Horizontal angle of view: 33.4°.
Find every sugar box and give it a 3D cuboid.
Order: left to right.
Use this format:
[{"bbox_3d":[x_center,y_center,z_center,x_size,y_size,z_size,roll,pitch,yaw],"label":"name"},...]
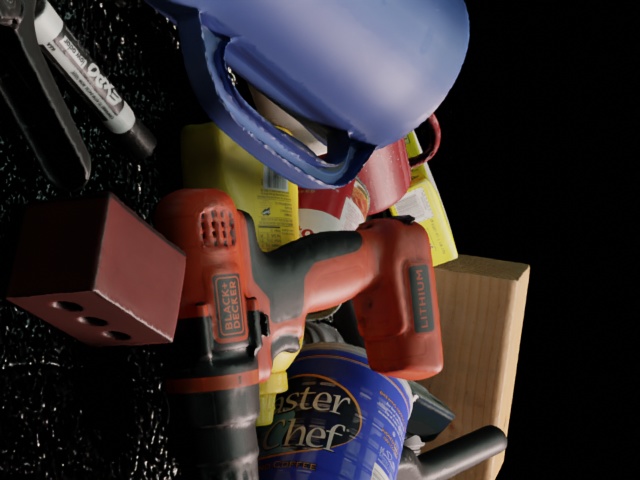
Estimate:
[{"bbox_3d":[0.077,-0.063,0.978,0.176,0.048,0.093,-104,171,-53],"label":"sugar box"}]

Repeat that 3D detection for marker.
[{"bbox_3d":[-0.121,-0.082,0.570,0.121,0.020,0.020,56,35,-51],"label":"marker"}]

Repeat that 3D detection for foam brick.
[{"bbox_3d":[-0.109,0.017,0.529,0.078,0.053,0.051,46,43,-57],"label":"foam brick"}]

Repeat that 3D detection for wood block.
[{"bbox_3d":[0.143,0.125,1.044,0.090,0.090,0.206,-23,120,-70],"label":"wood block"}]

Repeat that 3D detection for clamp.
[{"bbox_3d":[-0.154,-0.096,0.462,0.120,0.039,0.171,-38,115,-73],"label":"clamp"},{"bbox_3d":[0.063,0.197,0.855,0.036,0.164,0.209,47,7,34],"label":"clamp"}]

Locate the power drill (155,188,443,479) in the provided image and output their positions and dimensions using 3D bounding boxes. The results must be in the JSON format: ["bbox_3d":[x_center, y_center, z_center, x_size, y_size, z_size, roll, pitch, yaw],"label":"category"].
[{"bbox_3d":[-0.009,0.059,0.630,0.187,0.057,0.184,-5,89,-42],"label":"power drill"}]

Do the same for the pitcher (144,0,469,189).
[{"bbox_3d":[-0.032,-0.147,0.614,0.242,0.145,0.149,30,24,-44],"label":"pitcher"}]

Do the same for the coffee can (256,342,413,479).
[{"bbox_3d":[0.001,0.153,0.711,0.140,0.103,0.103,-72,149,-46],"label":"coffee can"}]

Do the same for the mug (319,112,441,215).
[{"bbox_3d":[0.040,-0.076,0.864,0.093,0.117,0.081,-101,176,-53],"label":"mug"}]

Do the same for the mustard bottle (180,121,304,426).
[{"bbox_3d":[-0.046,0.023,0.684,0.096,0.058,0.191,3,82,-64],"label":"mustard bottle"}]

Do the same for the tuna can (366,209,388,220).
[{"bbox_3d":[0.033,-0.012,0.935,0.086,0.034,0.086,-6,90,-69],"label":"tuna can"}]

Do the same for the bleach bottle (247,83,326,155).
[{"bbox_3d":[-0.041,-0.186,0.751,0.102,0.068,0.251,-66,142,-47],"label":"bleach bottle"}]

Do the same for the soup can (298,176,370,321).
[{"bbox_3d":[-0.005,0.001,0.785,0.102,0.069,0.068,-73,149,-44],"label":"soup can"}]
